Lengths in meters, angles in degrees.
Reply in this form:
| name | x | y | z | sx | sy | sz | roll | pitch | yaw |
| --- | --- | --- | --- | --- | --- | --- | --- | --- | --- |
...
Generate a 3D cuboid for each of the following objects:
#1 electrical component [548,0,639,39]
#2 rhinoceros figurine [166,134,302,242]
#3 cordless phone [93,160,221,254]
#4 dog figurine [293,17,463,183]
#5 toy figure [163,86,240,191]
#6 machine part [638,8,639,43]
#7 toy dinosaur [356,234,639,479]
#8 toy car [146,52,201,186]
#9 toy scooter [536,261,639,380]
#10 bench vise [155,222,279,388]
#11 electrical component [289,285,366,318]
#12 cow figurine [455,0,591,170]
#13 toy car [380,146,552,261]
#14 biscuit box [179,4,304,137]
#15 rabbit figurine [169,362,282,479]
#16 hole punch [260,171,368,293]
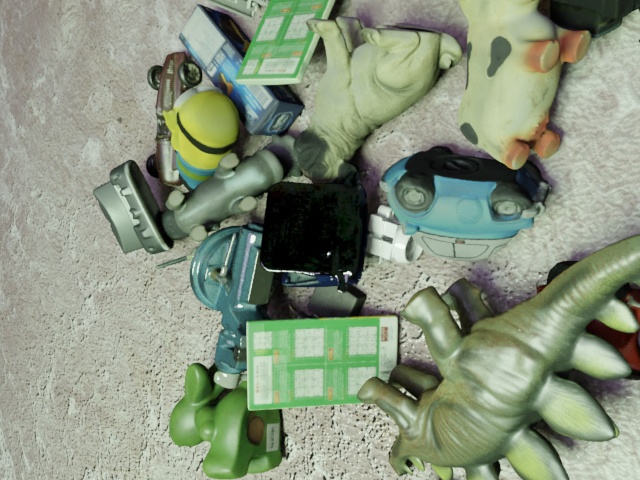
| name | x | y | z | sx | sy | sz | roll | pitch | yaw |
| --- | --- | --- | --- | --- | --- | --- | --- | --- | --- |
| electrical component | 0.228 | -0.243 | 0.451 | 0.115 | 0.058 | 0.134 | 53 | 167 | 51 |
| rhinoceros figurine | -0.102 | -0.067 | 0.687 | 0.190 | 0.112 | 0.073 | -33 | 91 | 1 |
| cordless phone | -0.230 | -0.055 | 0.781 | 0.184 | 0.089 | 0.146 | -10 | 108 | 41 |
| dog figurine | 0.059 | -0.144 | 0.608 | 0.173 | 0.121 | 0.190 | 22 | 121 | 33 |
| toy figure | -0.151 | -0.127 | 0.721 | 0.089 | 0.082 | 0.180 | 34 | 145 | 8 |
| machine part | 0.321 | -0.153 | 0.451 | 0.084 | 0.039 | 0.138 | -11 | 86 | 30 |
| toy dinosaur | 0.166 | 0.126 | 0.496 | 0.199 | 0.105 | 0.470 | 46 | 137 | 27 |
| toy car | -0.227 | -0.183 | 0.819 | 0.089 | 0.053 | 0.202 | 8 | 100 | 37 |
| toy scooter | 0.285 | 0.093 | 0.475 | 0.184 | 0.075 | 0.135 | 9 | 100 | 29 |
| bench vise | -0.125 | 0.073 | 0.735 | 0.241 | 0.129 | 0.223 | 25 | 118 | 52 |
| electrical component | 0.010 | 0.079 | 0.679 | 0.078 | 0.045 | 0.102 | 39 | 114 | 27 |
| cow figurine | 0.171 | -0.176 | 0.496 | 0.127 | 0.085 | 0.194 | 38 | 143 | 40 |
| toy car | 0.146 | -0.031 | 0.552 | 0.162 | 0.109 | 0.102 | 12 | 124 | 22 |
| biscuit box | -0.108 | -0.227 | 0.725 | 0.059 | 0.063 | 0.203 | -47 | 69 | 28 |
| rabbit figurine | -0.154 | 0.250 | 0.760 | 0.170 | 0.121 | 0.159 | -8 | 83 | 32 |
| hole punch | -0.001 | -0.002 | 0.628 | 0.116 | 0.092 | 0.142 | 3 | 70 | 11 |
